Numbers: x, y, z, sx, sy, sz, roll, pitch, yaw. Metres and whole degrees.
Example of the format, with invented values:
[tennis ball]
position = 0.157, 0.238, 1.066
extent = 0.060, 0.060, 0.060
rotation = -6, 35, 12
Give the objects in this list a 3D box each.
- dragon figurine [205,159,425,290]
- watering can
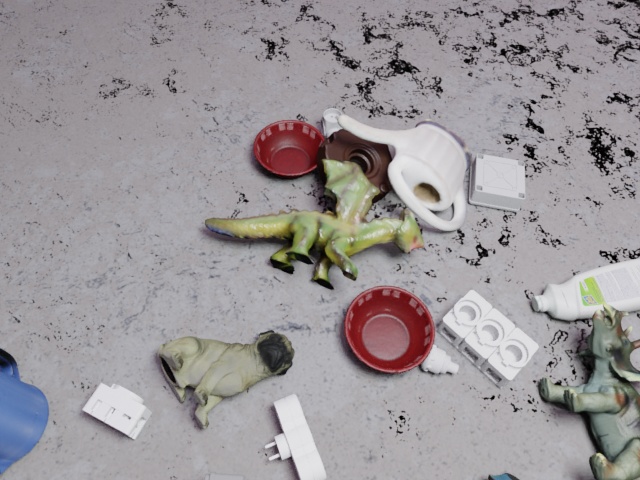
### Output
[dragon figurine]
position = 0.003, -0.050, 1.003
extent = 0.411, 0.120, 0.246
rotation = 23, 69, 9
[watering can]
position = 0.198, -0.176, 1.072
extent = 0.345, 0.102, 0.229
rotation = 45, 51, -12
